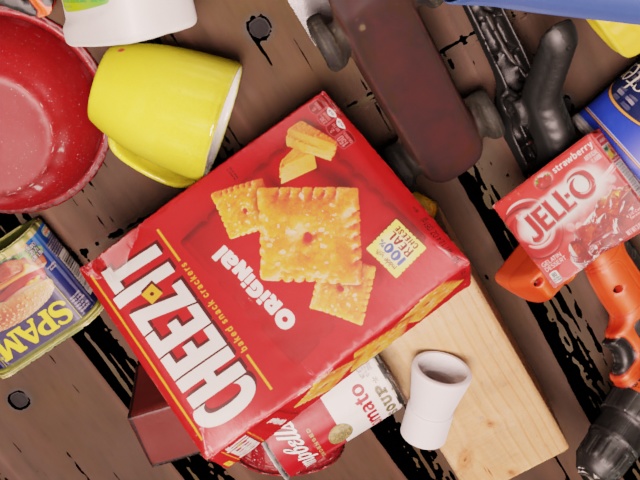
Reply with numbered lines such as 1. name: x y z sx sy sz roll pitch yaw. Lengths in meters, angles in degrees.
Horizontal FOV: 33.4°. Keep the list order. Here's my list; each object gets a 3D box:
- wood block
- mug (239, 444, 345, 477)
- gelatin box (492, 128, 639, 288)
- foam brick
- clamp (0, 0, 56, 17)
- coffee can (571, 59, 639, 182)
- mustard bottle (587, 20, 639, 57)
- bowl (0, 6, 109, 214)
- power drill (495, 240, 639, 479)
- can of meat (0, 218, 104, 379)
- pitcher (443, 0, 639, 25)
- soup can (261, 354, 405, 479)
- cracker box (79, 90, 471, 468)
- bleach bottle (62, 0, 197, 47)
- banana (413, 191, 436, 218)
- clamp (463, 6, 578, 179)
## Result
1. wood block: 0.104 0.085 0.837 0.090 0.091 0.206 -29 112 9
2. mug: -0.036 0.127 0.858 0.117 0.093 0.081 11 113 31
3. gelatin box: 0.174 -0.021 0.729 0.089 0.030 0.073 -38 84 32
4. foam brick: -0.118 0.134 0.855 0.051 0.078 0.053 -18 116 4
5. clamp: -0.239 -0.242 0.700 0.165 0.036 0.210 -39 113 13
6. coffee can: 0.265 -0.096 0.756 0.140 0.103 0.102 -42 110 15
7. mustard bottle: 0.254 -0.220 0.724 0.192 0.058 0.096 -40 101 14
8. bowl: -0.232 -0.083 0.763 0.162 0.055 0.162 -1 115 -3
9. power drill: 0.218 0.070 0.819 0.187 0.057 0.184 48 70 -20
10. can of meat: -0.229 0.043 0.820 0.102 0.057 0.084 -33 109 10
11. pitcher: 0.198 -0.191 0.614 0.242 0.149 0.145 7 102 -12
12. soup can: 0.001 0.118 0.772 0.102 0.068 0.068 -31 113 -4
13. cracker box: -0.030 0.025 0.728 0.213 0.072 0.164 -36 72 -4
14. bleach bottle: -0.149 -0.253 0.678 0.067 0.103 0.251 -25 112 -35
15. banana: -0.015 -0.014 0.803 0.198 0.037 0.069 -19 71 -2
16. clamp: 0.143 -0.110 0.759 0.039 0.120 0.171 -23 137 -8
